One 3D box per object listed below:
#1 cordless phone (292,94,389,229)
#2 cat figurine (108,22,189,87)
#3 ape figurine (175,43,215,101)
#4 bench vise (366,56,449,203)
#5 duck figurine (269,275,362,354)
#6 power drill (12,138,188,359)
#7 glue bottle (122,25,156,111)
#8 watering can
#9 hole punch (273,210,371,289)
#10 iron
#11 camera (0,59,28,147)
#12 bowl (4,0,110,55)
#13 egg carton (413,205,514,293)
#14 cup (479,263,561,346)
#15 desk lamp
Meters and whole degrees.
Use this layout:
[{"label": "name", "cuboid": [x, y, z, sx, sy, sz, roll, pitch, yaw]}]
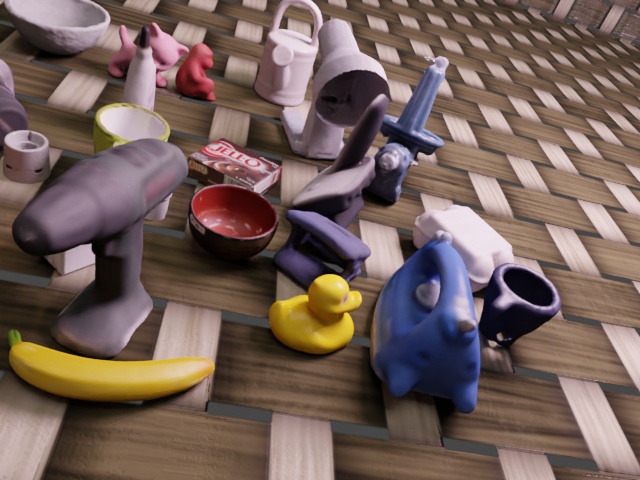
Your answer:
[{"label": "cordless phone", "cuboid": [0.038, -0.118, 0.830, 0.094, 0.185, 0.148, 25, 36, 5]}, {"label": "cat figurine", "cuboid": [-0.296, -0.324, 0.988, 0.127, 0.118, 0.067, 27, 37, 9]}, {"label": "ape figurine", "cuboid": [-0.216, -0.305, 1.024, 0.076, 0.092, 0.077, 11, 37, -13]}, {"label": "bench vise", "cuboid": [0.157, -0.178, 0.937, 0.121, 0.220, 0.207, 16, 36, -6]}, {"label": "duck figurine", "cuboid": [-0.002, 0.075, 0.647, 0.105, 0.086, 0.077, 7, 38, -18]}, {"label": "power drill", "cuboid": [-0.198, 0.007, 0.535, 0.075, 0.208, 0.230, 21, 36, 1]}, {"label": "glue bottle", "cuboid": [-0.261, -0.227, 0.834, 0.037, 0.173, 0.078, 14, 37, -9]}, {"label": "watering can", "cuboid": [-0.054, -0.360, 1.087, 0.101, 0.194, 0.172, 6, 39, -19]}, {"label": "hole punch", "cuboid": [0.007, 0.003, 0.741, 0.108, 0.091, 0.101, 34, 38, 17]}, {"label": "iron", "cuboid": [0.135, 0.067, 0.679, 0.119, 0.141, 0.258, 15, 37, -8]}, {"label": "camera", "cuboid": [-0.458, -0.186, 0.747, 0.136, 0.101, 0.143, 41, 41, 25]}, {"label": "bowl", "cuboid": [-0.459, -0.374, 1.008, 0.167, 0.075, 0.167, 13, 37, -10]}, {"label": "egg carton", "cuboid": [0.212, 0.011, 0.849, 0.107, 0.069, 0.150, -12, 47, -37]}, {"label": "cup", "cuboid": [0.238, 0.095, 0.733, 0.118, 0.095, 0.091, -19, 51, -41]}, {"label": "desk lamp", "cuboid": [0.017, -0.240, 0.953, 0.118, 0.213, 0.203, 3, 40, -23]}]
